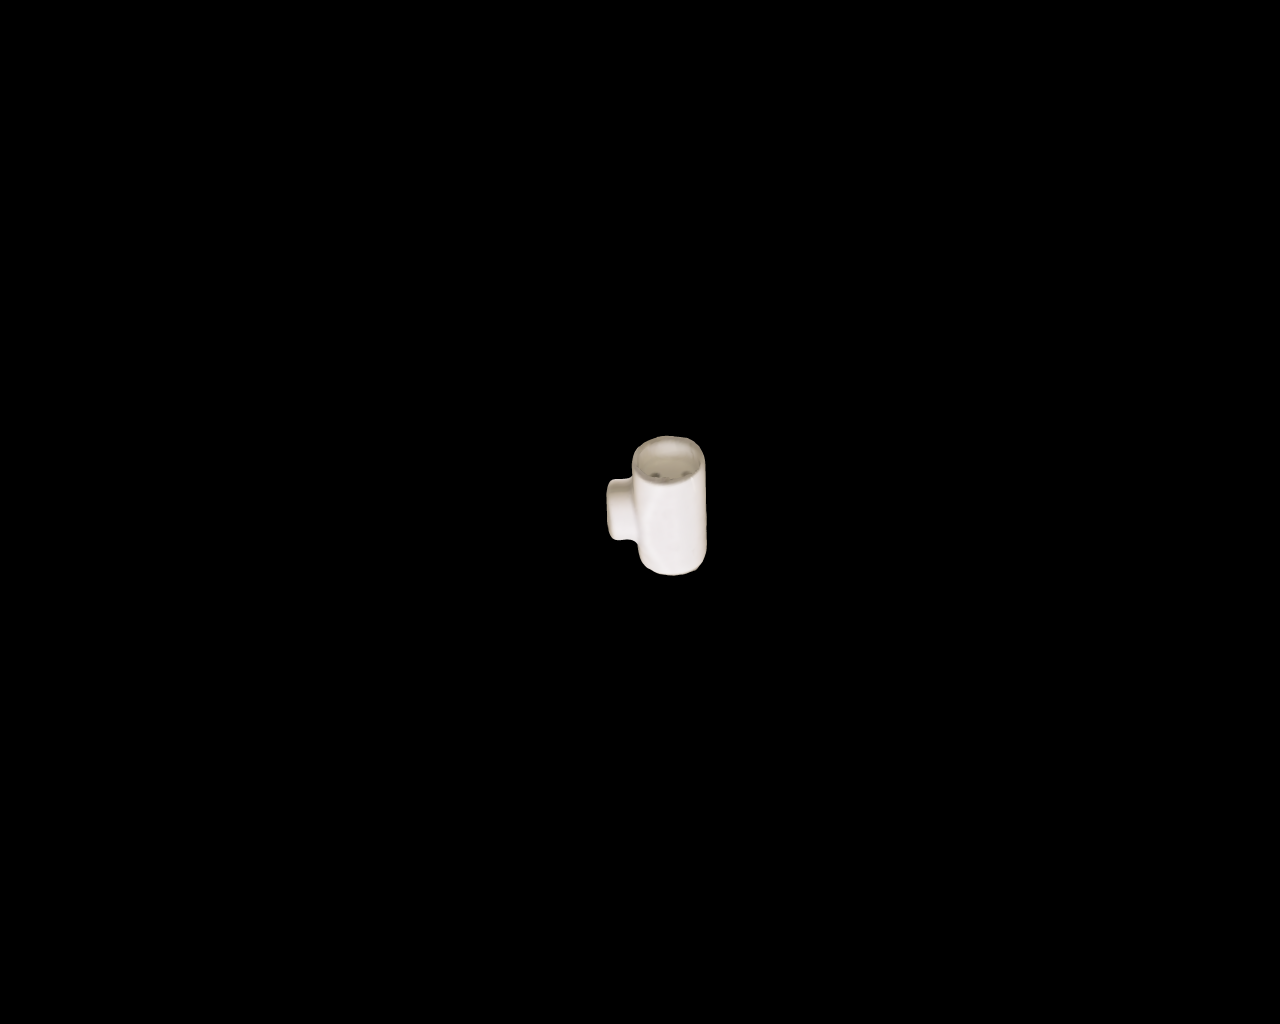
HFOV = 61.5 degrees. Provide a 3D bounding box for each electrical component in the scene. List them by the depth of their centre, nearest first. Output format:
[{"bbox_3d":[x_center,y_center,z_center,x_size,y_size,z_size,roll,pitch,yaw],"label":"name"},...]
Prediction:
[{"bbox_3d":[0.001,-0.003,0.650,0.079,0.077,0.044,-2,43,2],"label":"electrical component"}]
